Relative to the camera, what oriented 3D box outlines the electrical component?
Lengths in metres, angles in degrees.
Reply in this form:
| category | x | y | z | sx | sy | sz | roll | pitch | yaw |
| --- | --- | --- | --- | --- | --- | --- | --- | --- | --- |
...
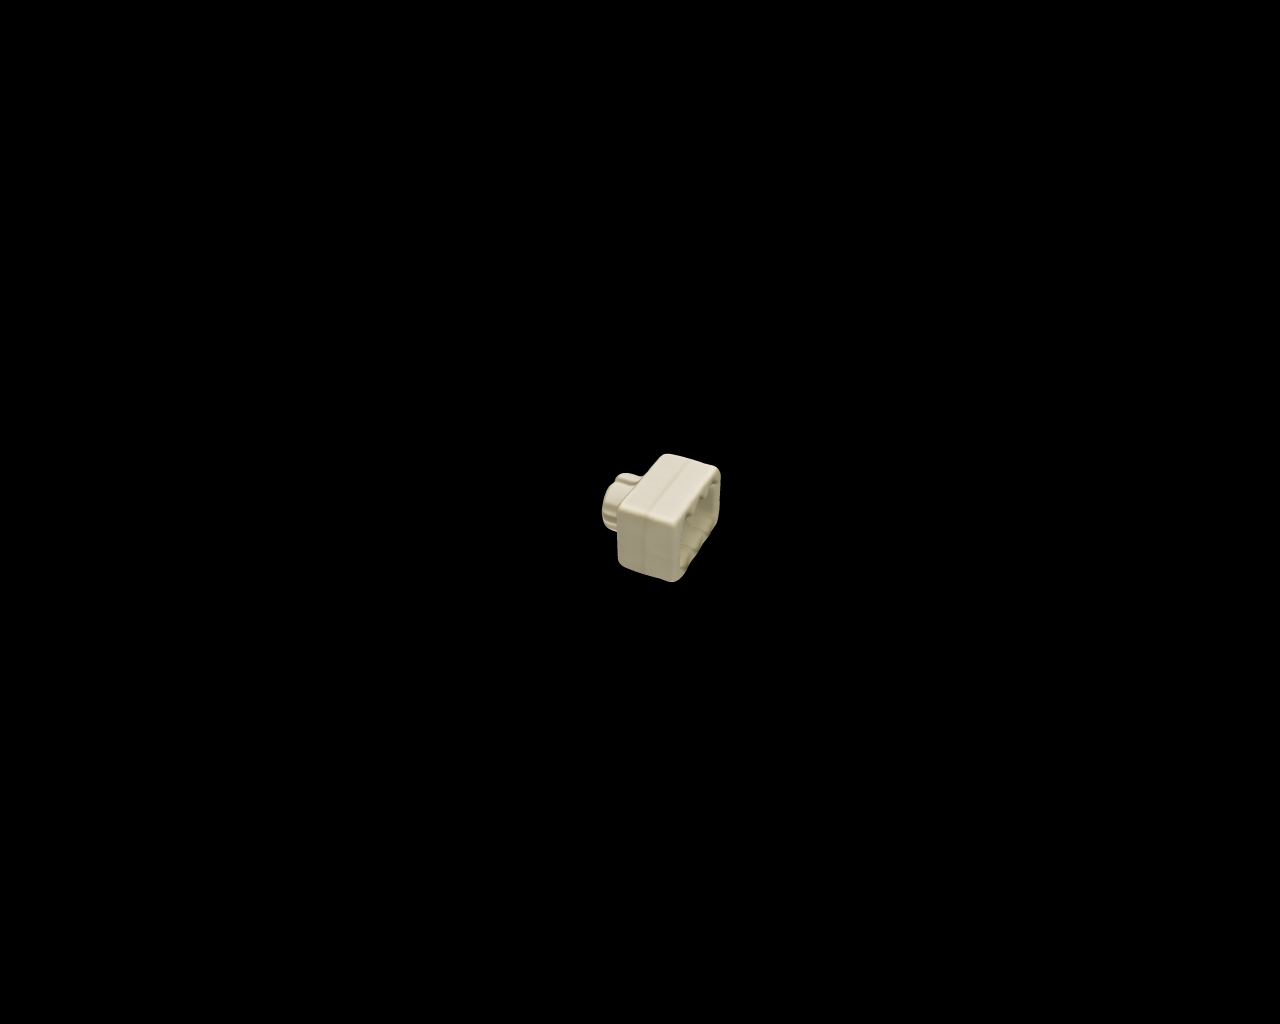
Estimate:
| category | x | y | z | sx | sy | sz | roll | pitch | yaw |
| --- | --- | --- | --- | --- | --- | --- | --- | --- | --- |
| electrical component | 0.001 | -0.003 | 0.650 | 0.077 | 0.047 | 0.066 | 17 | 42 | 21 |
